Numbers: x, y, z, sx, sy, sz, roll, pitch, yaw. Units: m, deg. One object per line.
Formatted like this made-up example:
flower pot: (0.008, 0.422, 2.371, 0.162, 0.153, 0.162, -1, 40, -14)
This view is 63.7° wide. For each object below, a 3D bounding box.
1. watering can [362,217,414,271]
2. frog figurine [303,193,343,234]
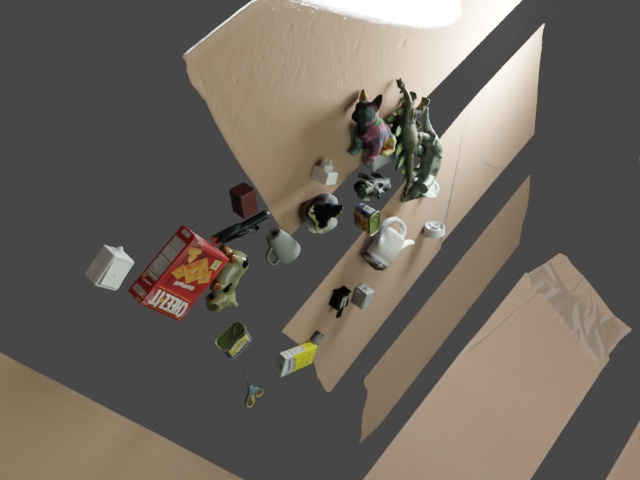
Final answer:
watering can: (0.289, 0.031, 2.114, 0.225, 0.105, 0.343, -55, 147, -2)
frog figurine: (0.005, -0.085, 1.680, 0.159, 0.122, 0.137, -169, -78, -87)
